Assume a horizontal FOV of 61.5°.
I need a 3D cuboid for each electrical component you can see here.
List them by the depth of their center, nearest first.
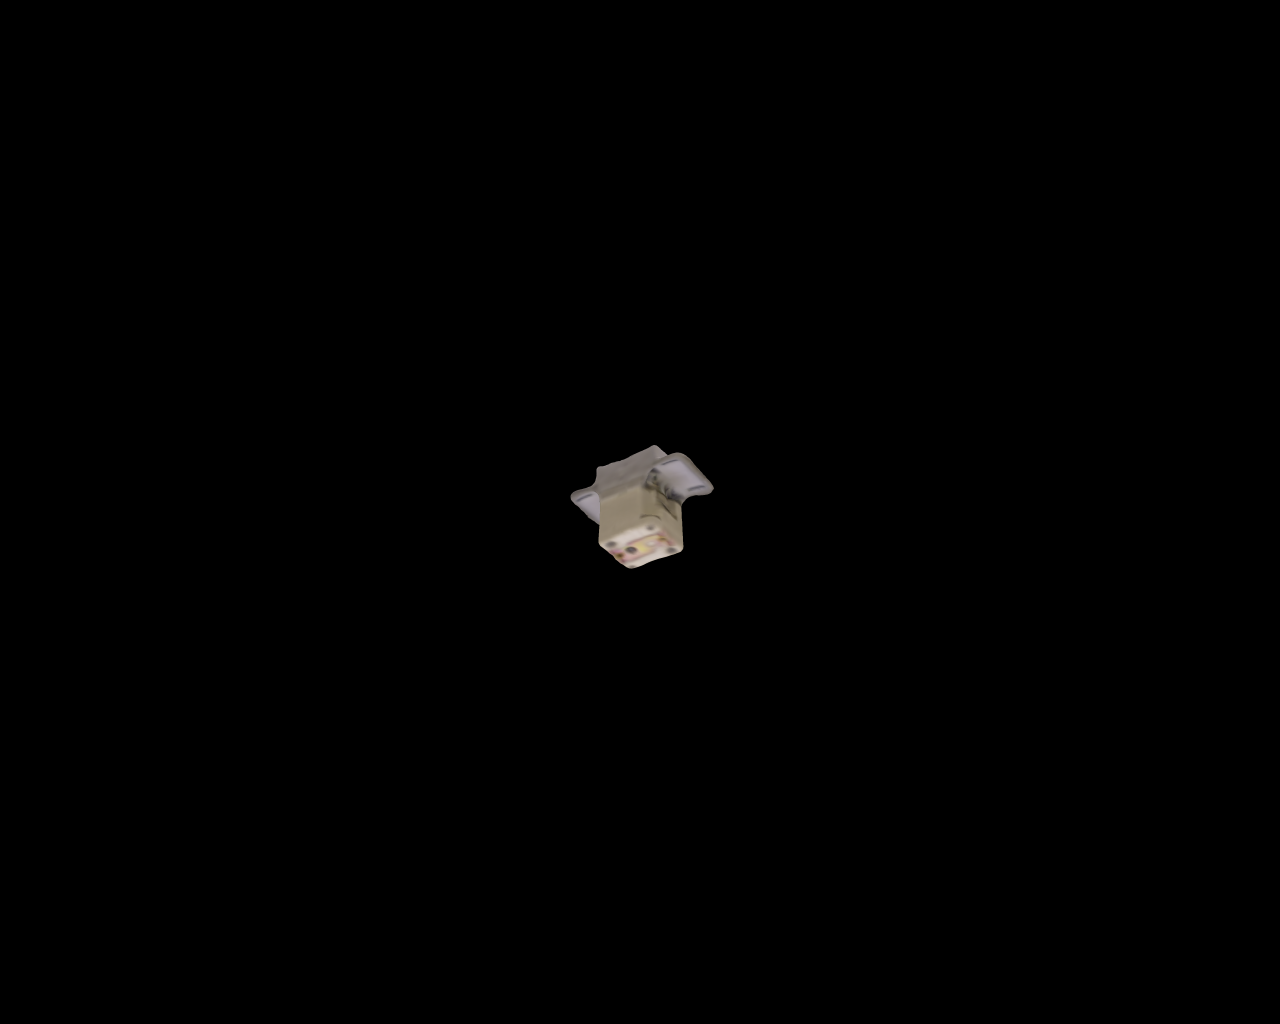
[{"bbox_3d":[0.001,-0.003,0.650,0.081,0.064,0.042,-21,-41,26],"label":"electrical component"}]
